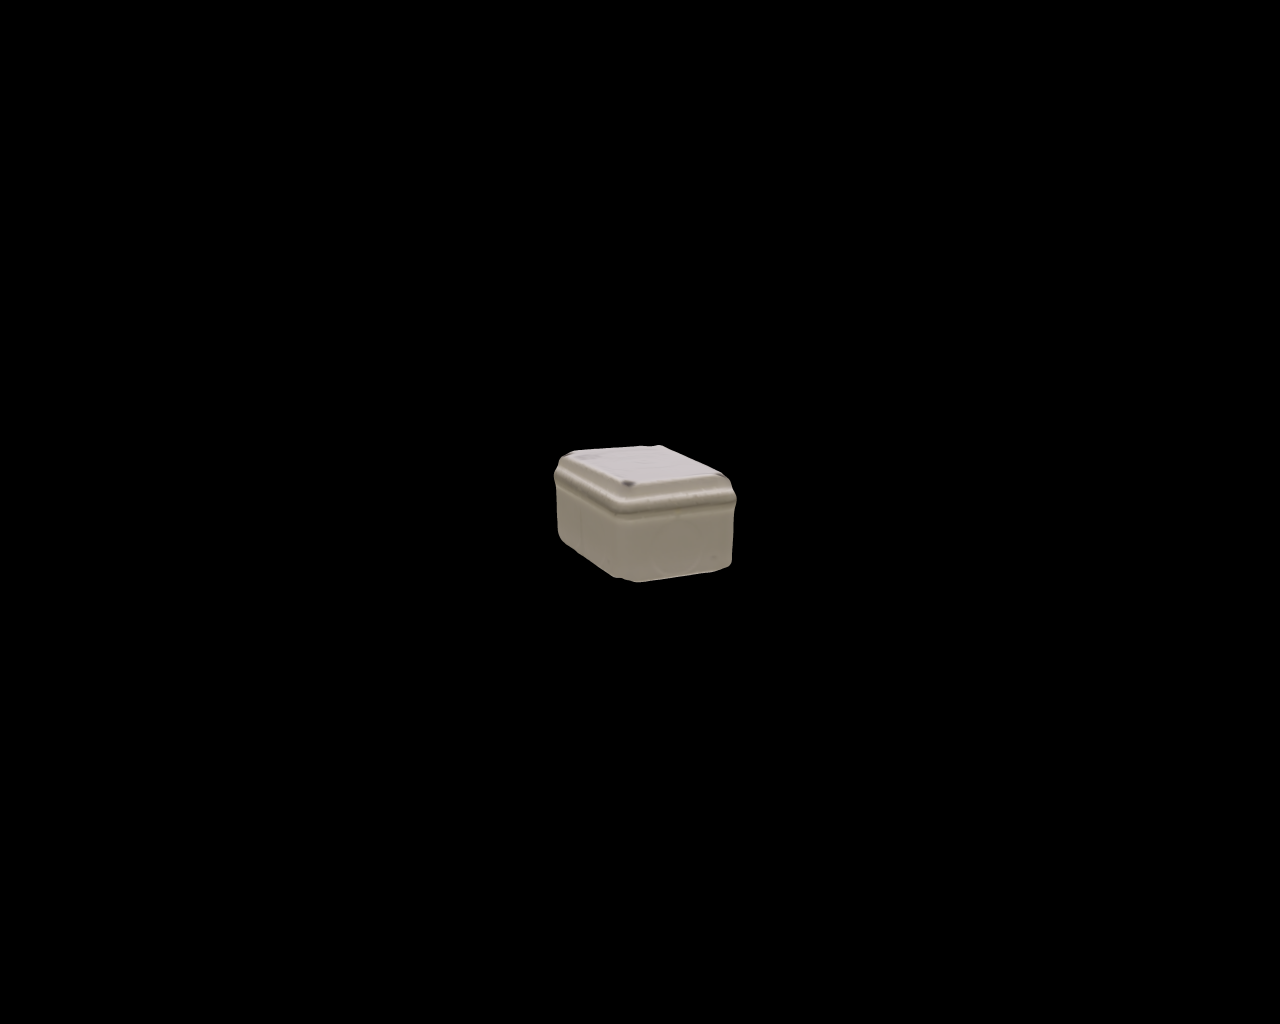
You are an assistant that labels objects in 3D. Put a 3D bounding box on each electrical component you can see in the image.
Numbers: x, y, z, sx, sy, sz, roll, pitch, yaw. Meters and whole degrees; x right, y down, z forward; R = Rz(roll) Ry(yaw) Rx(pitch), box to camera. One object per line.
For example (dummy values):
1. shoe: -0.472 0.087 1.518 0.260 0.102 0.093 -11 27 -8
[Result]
1. electrical component: 0.001 -0.003 0.650 0.078 0.057 0.113 -6 15 -23
